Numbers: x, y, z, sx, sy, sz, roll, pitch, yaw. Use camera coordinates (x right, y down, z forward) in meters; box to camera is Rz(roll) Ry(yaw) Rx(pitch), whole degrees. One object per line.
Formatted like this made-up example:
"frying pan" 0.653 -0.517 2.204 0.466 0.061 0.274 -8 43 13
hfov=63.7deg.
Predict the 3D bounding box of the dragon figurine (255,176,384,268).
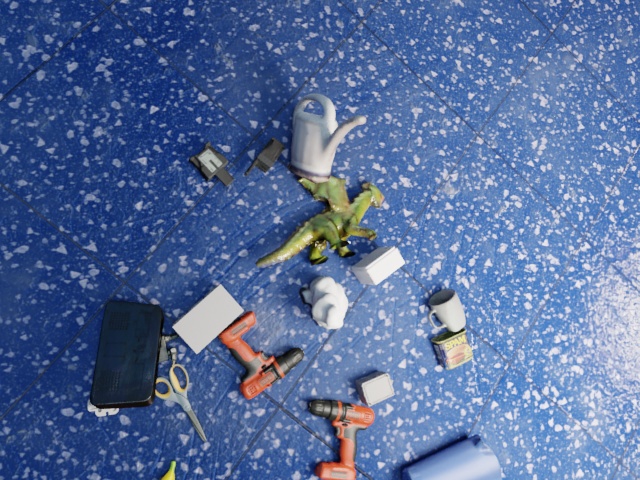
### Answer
"dragon figurine" 0.004 -0.070 1.394 0.412 0.120 0.246 -9 69 -20

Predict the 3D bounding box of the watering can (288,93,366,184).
"watering can" 0.003 -0.248 1.300 0.104 0.352 0.221 -2 112 -27

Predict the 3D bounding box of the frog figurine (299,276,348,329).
"frog figurine" 0.025 0.161 1.318 0.123 0.158 0.138 -9 86 -20
